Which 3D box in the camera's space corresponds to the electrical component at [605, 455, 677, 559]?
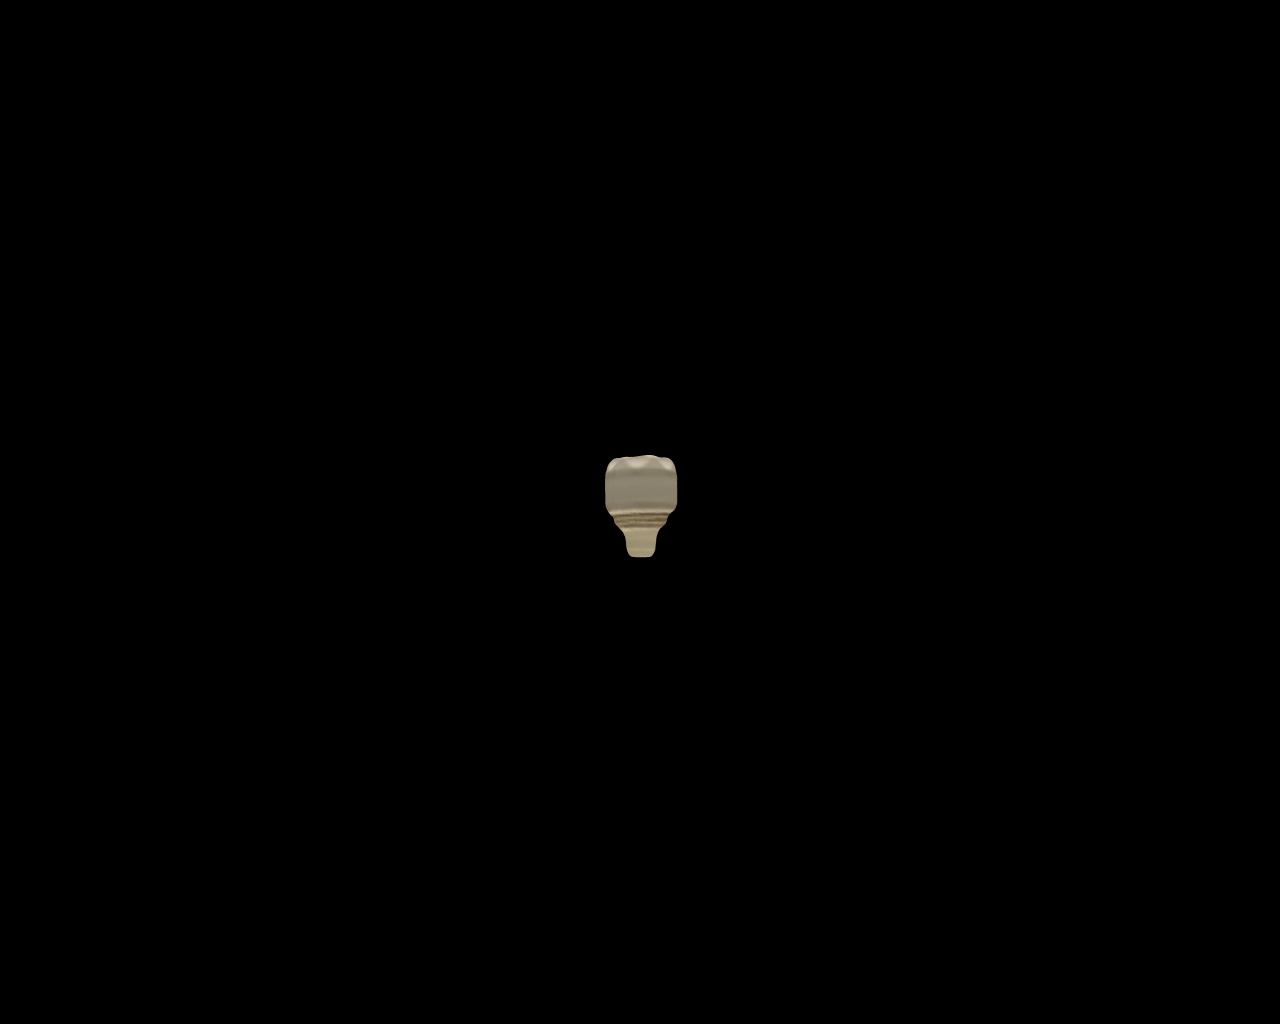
[{"bbox_3d":[0.001,-0.003,0.650,0.043,0.062,0.043,0,-4,0],"label":"electrical component"}]
